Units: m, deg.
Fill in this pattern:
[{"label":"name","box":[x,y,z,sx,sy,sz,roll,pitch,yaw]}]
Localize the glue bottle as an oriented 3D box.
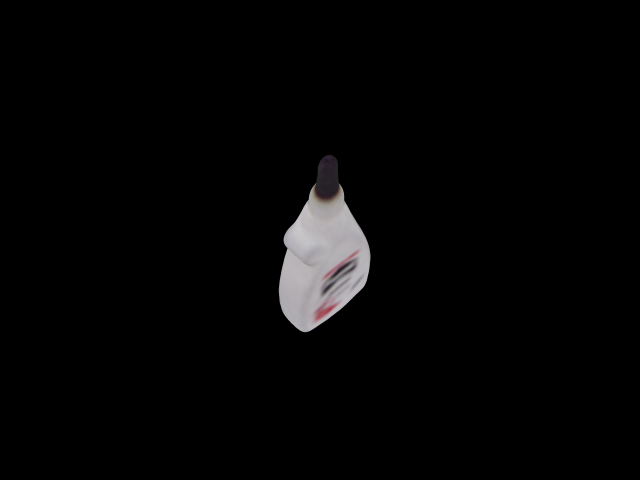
[{"label":"glue bottle","box":[0.004,0.001,0.400,0.037,0.173,0.078,39,66,22]}]
